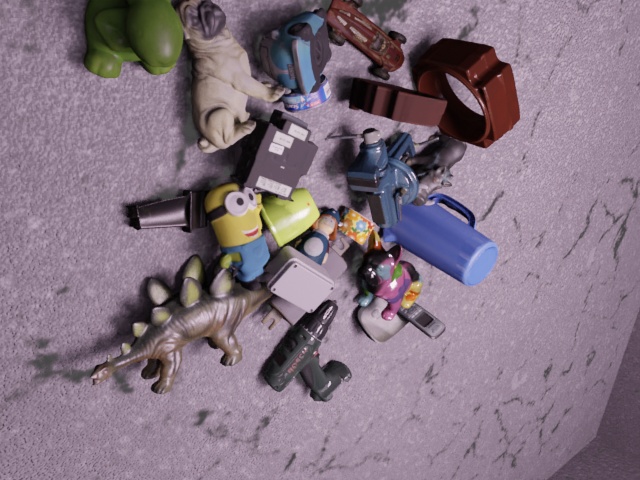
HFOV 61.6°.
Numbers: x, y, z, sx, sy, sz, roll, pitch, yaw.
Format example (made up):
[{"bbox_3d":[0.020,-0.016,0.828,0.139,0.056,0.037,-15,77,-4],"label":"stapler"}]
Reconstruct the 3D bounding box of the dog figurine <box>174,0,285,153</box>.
[{"bbox_3d":[-0.174,-0.246,0.805,0.190,0.121,0.172,41,80,-30],"label":"dog figurine"}]

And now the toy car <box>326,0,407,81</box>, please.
[{"bbox_3d":[0.088,-0.368,0.981,0.202,0.053,0.089,21,101,-45],"label":"toy car"}]

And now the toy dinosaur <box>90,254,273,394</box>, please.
[{"bbox_3d":[-0.192,0.128,0.970,0.471,0.105,0.198,-23,122,-43],"label":"toy dinosaur"}]

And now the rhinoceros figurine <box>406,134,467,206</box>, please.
[{"bbox_3d":[0.254,-0.152,1.192,0.190,0.112,0.073,-49,137,-20],"label":"rhinoceros figurine"}]

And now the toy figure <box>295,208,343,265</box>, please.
[{"bbox_3d":[-0.001,-0.002,1.064,0.064,0.058,0.154,38,69,-25],"label":"toy figure"}]

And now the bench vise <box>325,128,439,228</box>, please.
[{"bbox_3d":[0.139,-0.154,1.096,0.240,0.129,0.223,-51,126,-38],"label":"bench vise"}]

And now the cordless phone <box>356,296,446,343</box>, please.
[{"bbox_3d":[0.191,0.200,1.273,0.146,0.184,0.088,-35,135,-22],"label":"cordless phone"}]

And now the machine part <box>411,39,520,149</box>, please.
[{"bbox_3d":[0.290,-0.292,1.084,0.087,0.201,0.201,-41,133,-13],"label":"machine part"}]

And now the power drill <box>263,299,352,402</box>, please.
[{"bbox_3d":[-0.005,0.266,1.216,0.232,0.086,0.207,-45,137,-10],"label":"power drill"}]

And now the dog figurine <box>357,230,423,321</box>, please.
[{"bbox_3d":[0.158,0.065,1.198,0.191,0.109,0.219,-33,141,-29],"label":"dog figurine"}]

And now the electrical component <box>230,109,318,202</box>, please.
[{"bbox_3d":[-0.070,-0.140,0.879,0.115,0.058,0.134,18,99,-46],"label":"electrical component"}]

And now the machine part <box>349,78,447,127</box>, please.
[{"bbox_3d":[0.143,-0.255,0.999,0.179,0.180,0.056,-4,116,-39],"label":"machine part"}]

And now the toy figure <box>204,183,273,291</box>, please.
[{"bbox_3d":[-0.138,-0.007,0.900,0.082,0.089,0.180,-60,140,-68],"label":"toy figure"}]

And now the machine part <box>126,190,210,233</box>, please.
[{"bbox_3d":[-0.245,-0.044,0.880,0.139,0.039,0.084,-8,122,-39],"label":"machine part"}]

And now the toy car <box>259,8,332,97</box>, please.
[{"bbox_3d":[-0.044,-0.305,0.860,0.109,0.103,0.162,79,20,-44],"label":"toy car"}]

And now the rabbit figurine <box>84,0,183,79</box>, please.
[{"bbox_3d":[-0.219,-0.277,0.684,0.121,0.170,0.159,-6,116,-38],"label":"rabbit figurine"}]

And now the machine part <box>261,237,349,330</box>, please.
[{"bbox_3d":[-0.026,0.090,1.106,0.243,0.079,0.079,-46,134,-13],"label":"machine part"}]
